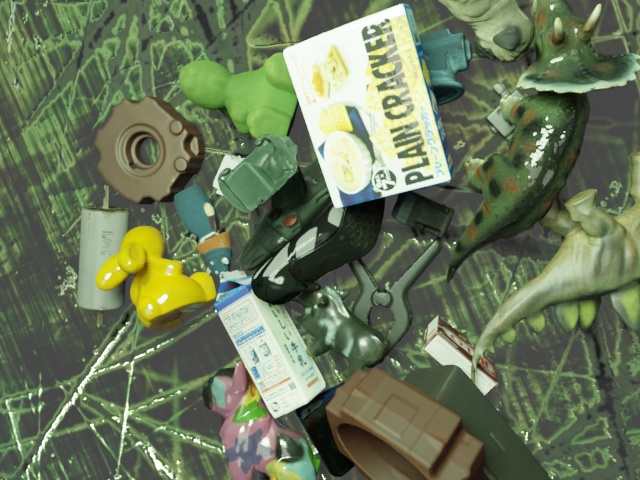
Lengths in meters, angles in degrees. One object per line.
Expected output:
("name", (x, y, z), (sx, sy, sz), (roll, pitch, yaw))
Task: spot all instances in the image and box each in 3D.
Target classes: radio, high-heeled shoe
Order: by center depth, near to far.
("radio", (0.209, 0.287, 0.773), (0.073, 0.131, 0.229), (-42, 97, -30))
("high-heeled shoe", (-0.002, -0.002, 0.817), (0.145, 0.249, 0.086), (2, 138, 48))

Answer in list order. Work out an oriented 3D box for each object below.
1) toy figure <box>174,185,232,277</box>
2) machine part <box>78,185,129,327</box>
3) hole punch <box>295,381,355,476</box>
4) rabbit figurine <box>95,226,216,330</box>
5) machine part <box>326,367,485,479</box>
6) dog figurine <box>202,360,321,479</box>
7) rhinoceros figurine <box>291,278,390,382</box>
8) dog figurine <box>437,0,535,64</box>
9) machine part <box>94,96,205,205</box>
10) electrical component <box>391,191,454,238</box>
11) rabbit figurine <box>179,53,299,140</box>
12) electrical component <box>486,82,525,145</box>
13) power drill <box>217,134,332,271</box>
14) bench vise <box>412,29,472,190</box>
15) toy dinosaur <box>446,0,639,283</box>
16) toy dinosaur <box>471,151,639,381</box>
("toy figure", (-0.182, -0.014, 0.873), (0.058, 0.064, 0.154), (-29, 96, -23))
("machine part", (-0.366, 0.029, 0.908), (0.079, 0.079, 0.243), (9, 99, 11))
("hole punch", (0.032, 0.295, 0.861), (0.116, 0.092, 0.142), (-28, 87, -19))
("rabbit figurine", (-0.278, 0.055, 0.869), (0.122, 0.162, 0.173), (-33, 72, 26))
("machine part", (0.114, 0.276, 0.724), (0.201, 0.087, 0.201), (24, 143, 33))
("dog figurine", (-0.095, 0.293, 0.871), (0.192, 0.108, 0.219), (0, 94, 13))
("rhinoceros figurine", (0.019, 0.127, 0.818), (0.191, 0.073, 0.112), (37, 133, 32))
("dog figurine", (0.207, -0.326, 0.697), (0.190, 0.172, 0.121), (49, 115, 10))
("machine part", (-0.282, -0.145, 0.879), (0.180, 0.056, 0.179), (2, 97, 13))
("electrical component", (0.130, -0.048, 0.785), (0.119, 0.075, 0.047), (19, 100, -5))
("rabbit figurine", (-0.114, -0.218, 0.783), (0.170, 0.159, 0.121), (17, 99, -6))
("electrical component", (0.272, -0.179, 0.772), (0.063, 0.021, 0.094), (-42, 88, 14))
("power drill", (-0.063, -0.050, 0.769), (0.232, 0.207, 0.086), (-42, 64, 3))
("bench vise", (0.105, -0.188, 0.758), (0.224, 0.129, 0.240), (-6, 89, 12))
("toy dinosaur", (0.264, -0.099, 0.679), (0.131, 0.192, 0.404), (19, 103, 7))
("toy dinosaur", (0.381, 0.021, 0.718), (0.471, 0.105, 0.198), (-29, 92, 6))
